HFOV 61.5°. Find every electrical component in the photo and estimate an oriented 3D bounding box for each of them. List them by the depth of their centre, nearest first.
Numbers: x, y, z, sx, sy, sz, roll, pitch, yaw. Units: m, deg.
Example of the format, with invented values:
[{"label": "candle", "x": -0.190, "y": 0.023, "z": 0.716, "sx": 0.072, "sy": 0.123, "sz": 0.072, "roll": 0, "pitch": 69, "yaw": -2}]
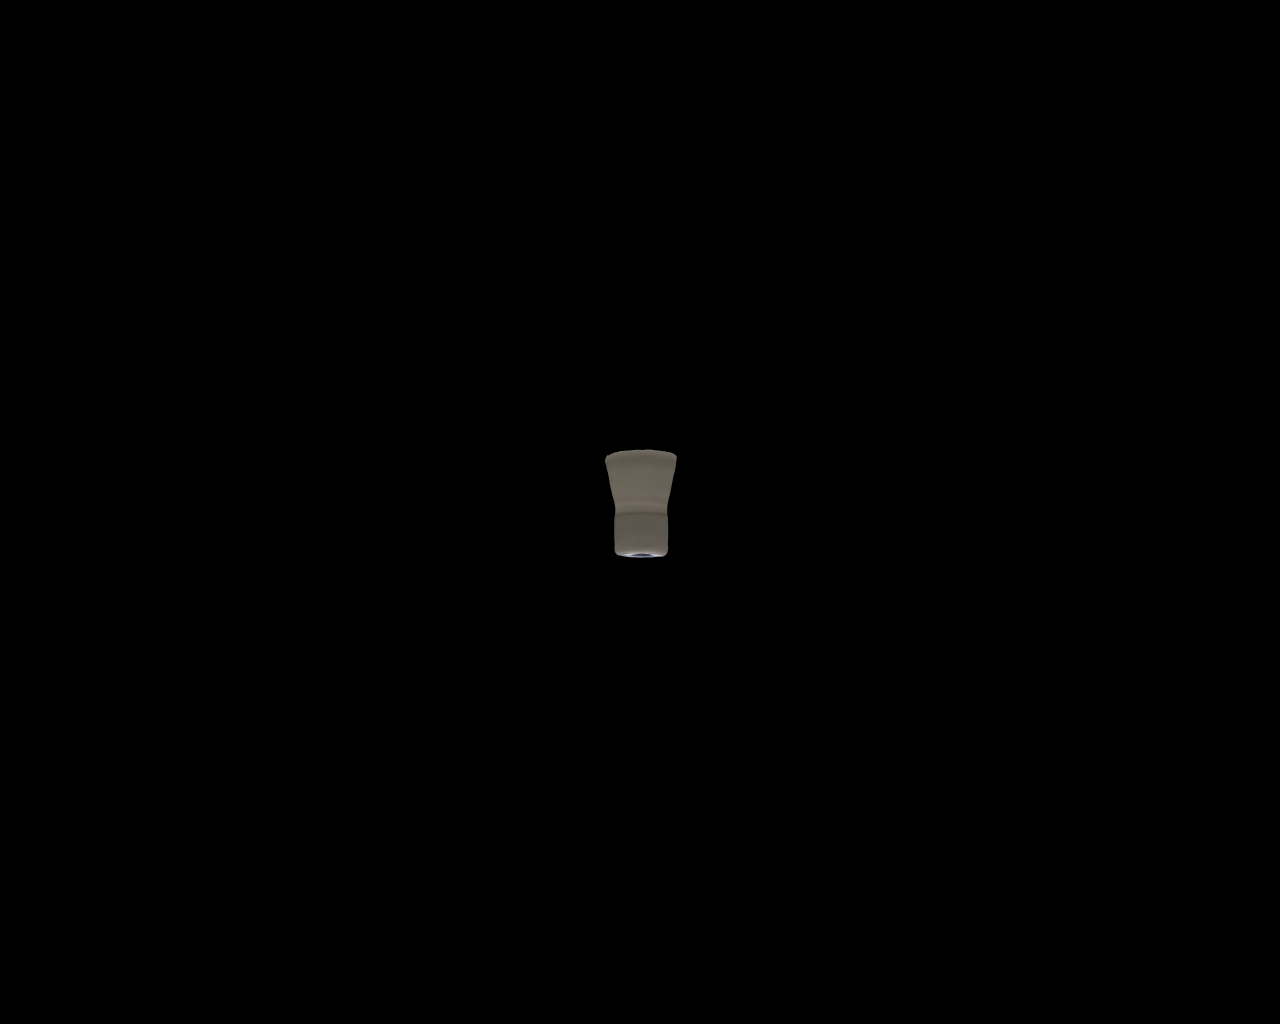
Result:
[{"label": "electrical component", "x": 0.001, "y": -0.003, "z": 0.650, "sx": 0.044, "sy": 0.065, "sz": 0.044, "roll": 0, "pitch": -7, "yaw": 0}]
